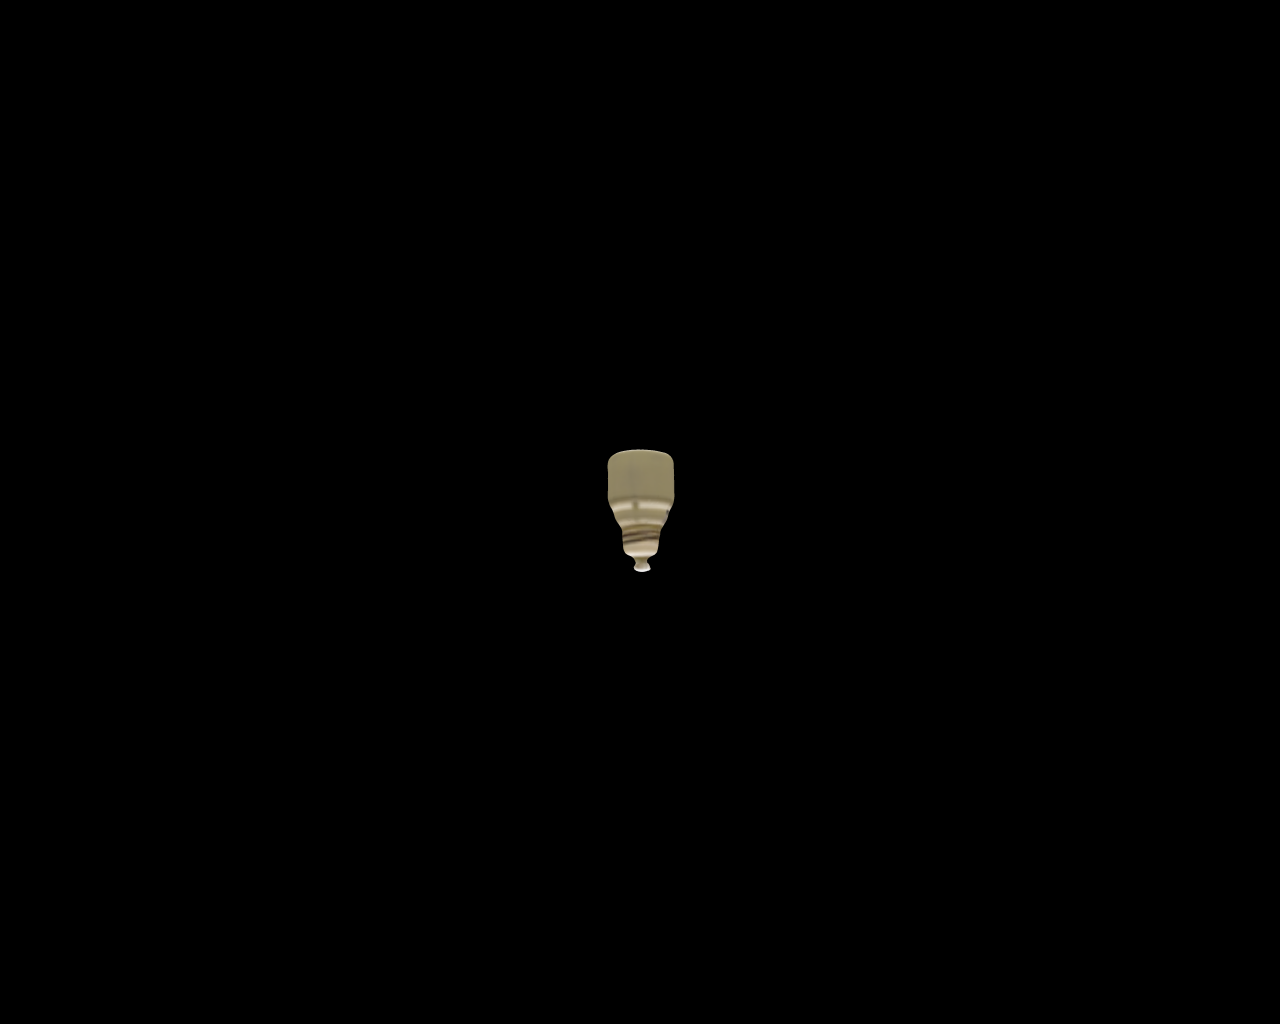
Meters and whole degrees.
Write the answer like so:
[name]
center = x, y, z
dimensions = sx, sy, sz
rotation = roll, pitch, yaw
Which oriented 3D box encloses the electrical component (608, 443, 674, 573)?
[electrical component]
center = 0.001, -0.003, 0.650
dimensions = 0.040, 0.078, 0.040
rotation = 0, -9, 0
